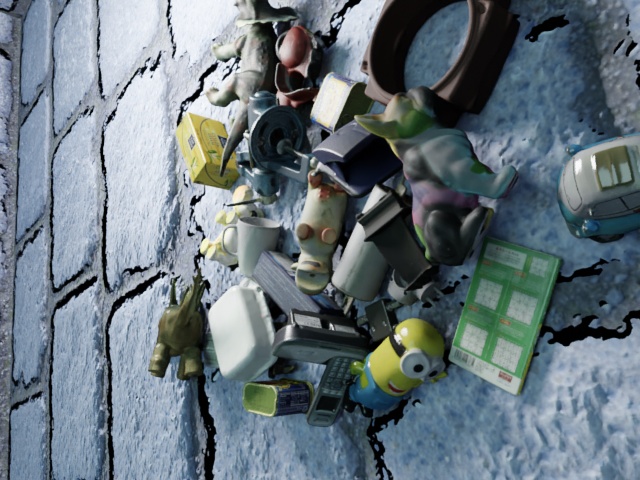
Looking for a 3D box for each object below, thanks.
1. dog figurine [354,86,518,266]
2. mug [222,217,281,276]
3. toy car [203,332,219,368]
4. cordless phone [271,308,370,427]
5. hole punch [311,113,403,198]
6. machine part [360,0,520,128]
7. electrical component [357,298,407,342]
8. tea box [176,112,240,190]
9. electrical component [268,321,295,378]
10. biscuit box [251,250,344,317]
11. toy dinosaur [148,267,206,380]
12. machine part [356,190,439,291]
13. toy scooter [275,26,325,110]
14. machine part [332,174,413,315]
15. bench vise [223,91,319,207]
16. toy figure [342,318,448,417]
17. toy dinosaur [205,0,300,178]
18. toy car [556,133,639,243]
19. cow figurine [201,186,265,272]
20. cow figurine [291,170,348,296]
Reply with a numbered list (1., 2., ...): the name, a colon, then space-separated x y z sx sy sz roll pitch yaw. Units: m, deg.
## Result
1. dog figurine: 0.137 -0.090 0.708 0.219 0.108 0.191 34 110 20
2. mug: -0.135 0.015 1.038 0.081 0.109 0.107 -136 52 -70
3. toy car: -0.179 0.222 1.082 0.202 0.056 0.073 -9 77 45
4. cordless phone: -0.014 0.211 0.848 0.089 0.146 0.184 -119 43 -65
5. hole punch: 0.056 -0.144 0.831 0.142 0.092 0.116 -40 52 -12
6. machine part: 0.164 -0.278 0.780 0.201 0.087 0.201 36 111 44
7. electrical component: 0.097 0.126 0.828 0.094 0.021 0.063 -32 61 39
8. tea box: -0.250 -0.198 1.200 0.068 0.098 0.170 -49 53 31
9. electrical component: -0.073 0.201 0.985 0.078 0.045 0.102 136 135 -69
10. biscuit box: -0.043 0.095 0.955 0.203 0.059 0.062 42 113 43
11. toy dinosaur: -0.290 0.182 1.115 0.471 0.105 0.198 141 135 -61
12. machine part: 0.110 0.003 0.744 0.084 0.039 0.139 -35 70 18
13. toy scooter: -0.031 -0.306 1.002 0.135 0.075 0.183 22 102 47
14. machine part: 0.084 0.005 0.823 0.079 0.079 0.243 38 111 44
15. bench vise: -0.073 -0.147 0.979 0.241 0.129 0.223 31 118 44
16. toy figure: 0.101 0.185 0.772 0.180 0.082 0.089 -47 55 35
17. toy dinosaur: -0.131 -0.335 1.091 0.192 0.131 0.404 -3 88 47
18. toy car: 0.319 -0.061 0.565 0.162 0.103 0.109 -17 72 46
19. cow figurine: -0.163 -0.022 1.094 0.068 0.098 0.167 19 79 52
20. cow figurine: -0.002 -0.003 0.898 0.086 0.127 0.195 9 72 7
